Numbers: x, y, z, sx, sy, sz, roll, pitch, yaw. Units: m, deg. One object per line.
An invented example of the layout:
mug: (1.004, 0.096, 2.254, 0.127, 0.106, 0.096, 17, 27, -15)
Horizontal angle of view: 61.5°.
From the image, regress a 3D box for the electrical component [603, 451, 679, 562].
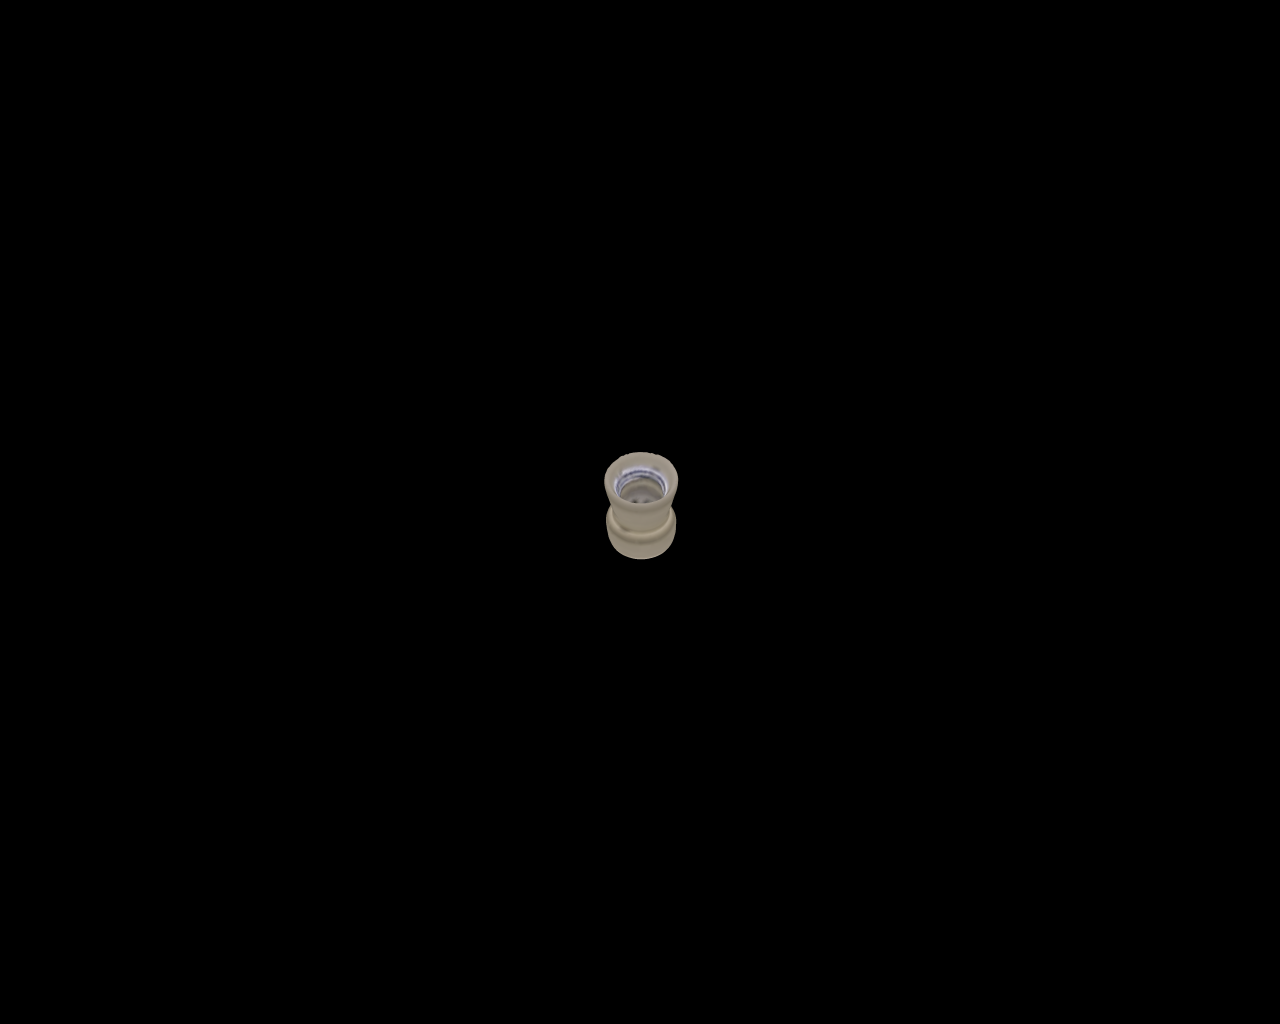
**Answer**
electrical component: (0.001, -0.003, 0.650, 0.045, 0.045, 0.055, 0, -41, 0)
